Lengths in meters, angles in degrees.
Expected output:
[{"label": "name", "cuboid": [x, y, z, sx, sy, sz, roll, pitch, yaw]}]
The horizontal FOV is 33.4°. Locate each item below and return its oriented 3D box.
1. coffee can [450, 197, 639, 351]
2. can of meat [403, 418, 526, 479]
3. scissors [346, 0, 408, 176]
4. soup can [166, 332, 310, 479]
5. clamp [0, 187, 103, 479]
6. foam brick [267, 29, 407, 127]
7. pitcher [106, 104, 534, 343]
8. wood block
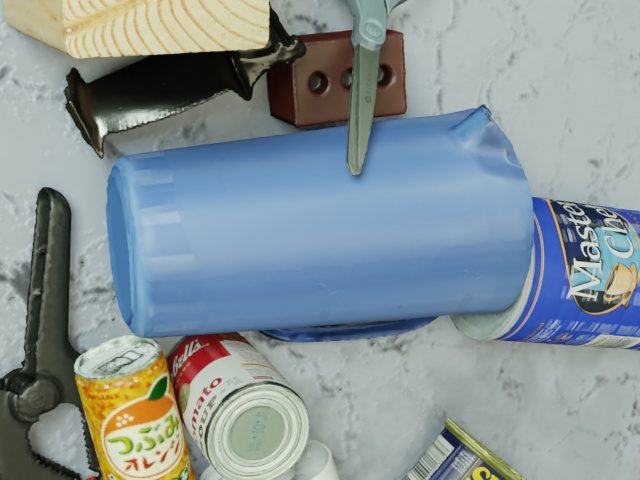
[{"label": "coffee can", "cuboid": [0.171, 0.023, 0.747, 0.140, 0.103, 0.103, 6, 101, -24]}, {"label": "can of meat", "cuboid": [0.108, 0.196, 0.793, 0.102, 0.057, 0.084, 40, 89, -26]}, {"label": "scissors", "cuboid": [0.015, -0.136, 0.633, 0.096, 0.016, 0.201, 30, 57, -11]}, {"label": "soup can", "cuboid": [-0.055, 0.103, 0.673, 0.068, 0.102, 0.068, -6, 107, -21]}, {"label": "clamp", "cuboid": [-0.188, 0.094, 0.647, 0.164, 0.036, 0.210, -31, 116, -22]}, {"label": "foam brick", "cuboid": [0.010, -0.104, 0.673, 0.078, 0.051, 0.053, -10, 108, -20]}, {"label": "pitcher", "cuboid": [-0.004, 0.001, 0.662, 0.242, 0.145, 0.149, -6, 93, -18]}, {"label": "wood block", "cuboid": [-0.102, -0.145, 0.529, 0.090, 0.206, 0.090, -7, 107, -22]}]
